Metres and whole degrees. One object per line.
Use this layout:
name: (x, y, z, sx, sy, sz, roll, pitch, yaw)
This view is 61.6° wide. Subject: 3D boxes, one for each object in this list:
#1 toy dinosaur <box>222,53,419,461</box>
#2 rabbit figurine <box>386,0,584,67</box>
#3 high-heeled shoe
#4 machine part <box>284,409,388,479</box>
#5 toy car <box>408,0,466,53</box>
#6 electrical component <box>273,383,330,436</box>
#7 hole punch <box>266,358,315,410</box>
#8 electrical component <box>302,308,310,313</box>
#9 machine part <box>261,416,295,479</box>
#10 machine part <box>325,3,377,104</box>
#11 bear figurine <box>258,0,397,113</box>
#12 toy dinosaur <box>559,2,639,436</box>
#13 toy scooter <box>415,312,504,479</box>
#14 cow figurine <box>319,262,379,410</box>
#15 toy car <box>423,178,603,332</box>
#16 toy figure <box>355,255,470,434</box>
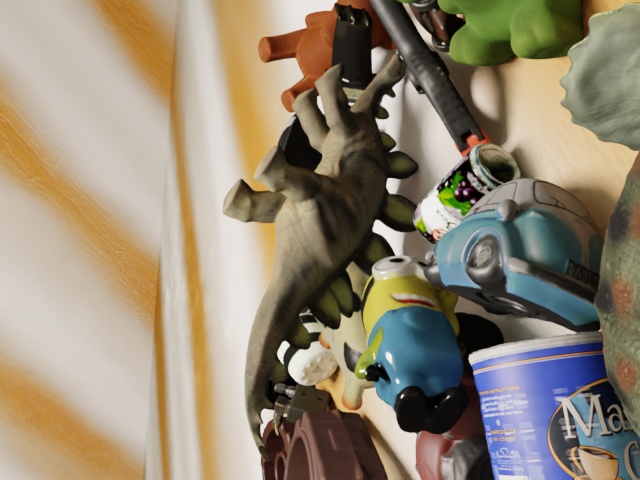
toy dinosaur: (0.006, -0.020, 0.573, 0.471, 0.198, 0.105, -60, 16, -21)
rabbit figurine: (0.123, -0.224, 0.420, 0.121, 0.170, 0.159, -139, 55, -59)
high-heeled shoe: (-0.042, -0.124, 0.765, 0.145, 0.249, 0.086, -22, 110, 41)
machine part: (0.009, 0.330, 0.657, 0.201, 0.087, 0.201, -125, 42, -71)
toy car: (0.107, -0.282, 0.553, 0.053, 0.089, 0.202, -14, 70, 24)
electrical component: (-0.023, 0.251, 0.779, 0.078, 0.102, 0.045, -78, 2, -71)
hole punch: (-0.072, 0.223, 0.894, 0.115, 0.092, 0.142, 129, 134, -57)
electrical component: (-0.030, 0.117, 0.889, 0.094, 0.021, 0.063, 131, 137, -54)
machine part: (-0.047, 0.368, 0.856, 0.179, 0.056, 0.179, -176, 90, -67)
machine part: (0.041, -0.224, 0.672, 0.138, 0.084, 0.039, 83, -156, -53)
bear figurine: (0.013, -0.265, 0.730, 0.120, 0.132, 0.196, 65, 161, -9)
toy dinosaur: (0.210, 0.030, 0.281, 0.192, 0.131, 0.404, -140, 52, -75)
toy scooter: (0.117, 0.161, 0.505, 0.135, 0.075, 0.184, 160, 114, -63)
cow figurine: (0.044, 0.090, 0.661, 0.195, 0.085, 0.127, -113, 29, -48)
toy car: (0.158, 0.006, 0.421, 0.103, 0.109, 0.162, -65, 12, -7)
toy figure: (0.073, 0.083, 0.461, 0.089, 0.082, 0.180, -51, 21, 28)
